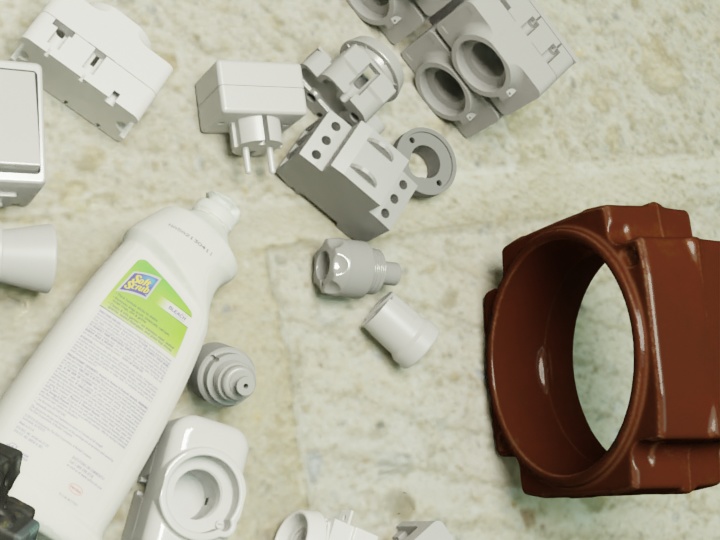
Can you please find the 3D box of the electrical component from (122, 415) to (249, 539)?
[{"bbox_3d":[-0.110,0.144,0.687,0.054,0.059,0.095,21,69,-23],"label":"electrical component"}]

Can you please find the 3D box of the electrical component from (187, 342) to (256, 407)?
[{"bbox_3d":[-0.088,0.071,0.709,0.040,0.078,0.040,-1,94,-25],"label":"electrical component"}]

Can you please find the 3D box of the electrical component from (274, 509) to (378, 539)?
[{"bbox_3d":[-0.025,0.192,0.730,0.055,0.048,0.066,30,65,-27],"label":"electrical component"}]

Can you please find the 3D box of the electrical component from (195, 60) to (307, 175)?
[{"bbox_3d":[-0.076,-0.106,0.773,0.066,0.047,0.076,-3,79,-29],"label":"electrical component"}]

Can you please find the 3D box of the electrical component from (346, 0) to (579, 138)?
[{"bbox_3d":[0.067,-0.203,0.840,0.186,0.105,0.060,51,61,-9],"label":"electrical component"}]

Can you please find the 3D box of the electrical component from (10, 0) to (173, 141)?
[{"bbox_3d":[-0.178,-0.140,0.724,0.089,0.050,0.055,36,64,-17],"label":"electrical component"}]

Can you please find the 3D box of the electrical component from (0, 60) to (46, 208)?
[{"bbox_3d":[-0.233,-0.081,0.674,0.062,0.061,0.096,1,78,-29],"label":"electrical component"}]

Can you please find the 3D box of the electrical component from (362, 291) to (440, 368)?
[{"bbox_3d":[0.030,0.044,0.799,0.046,0.040,0.040,42,62,-7],"label":"electrical component"}]

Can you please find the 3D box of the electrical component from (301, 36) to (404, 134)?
[{"bbox_3d":[-0.004,-0.140,0.815,0.078,0.058,0.057,48,64,-11],"label":"electrical component"}]

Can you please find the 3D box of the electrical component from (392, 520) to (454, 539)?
[{"bbox_3d":[0.053,0.226,0.757,0.050,0.056,0.089,-34,95,-30],"label":"electrical component"}]

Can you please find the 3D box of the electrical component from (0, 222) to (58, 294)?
[{"bbox_3d":[-0.221,-0.009,0.672,0.055,0.045,0.045,4,76,-28],"label":"electrical component"}]

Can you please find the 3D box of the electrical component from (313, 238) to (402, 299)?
[{"bbox_3d":[0.000,0.000,0.791,0.062,0.043,0.043,7,75,-28],"label":"electrical component"}]
